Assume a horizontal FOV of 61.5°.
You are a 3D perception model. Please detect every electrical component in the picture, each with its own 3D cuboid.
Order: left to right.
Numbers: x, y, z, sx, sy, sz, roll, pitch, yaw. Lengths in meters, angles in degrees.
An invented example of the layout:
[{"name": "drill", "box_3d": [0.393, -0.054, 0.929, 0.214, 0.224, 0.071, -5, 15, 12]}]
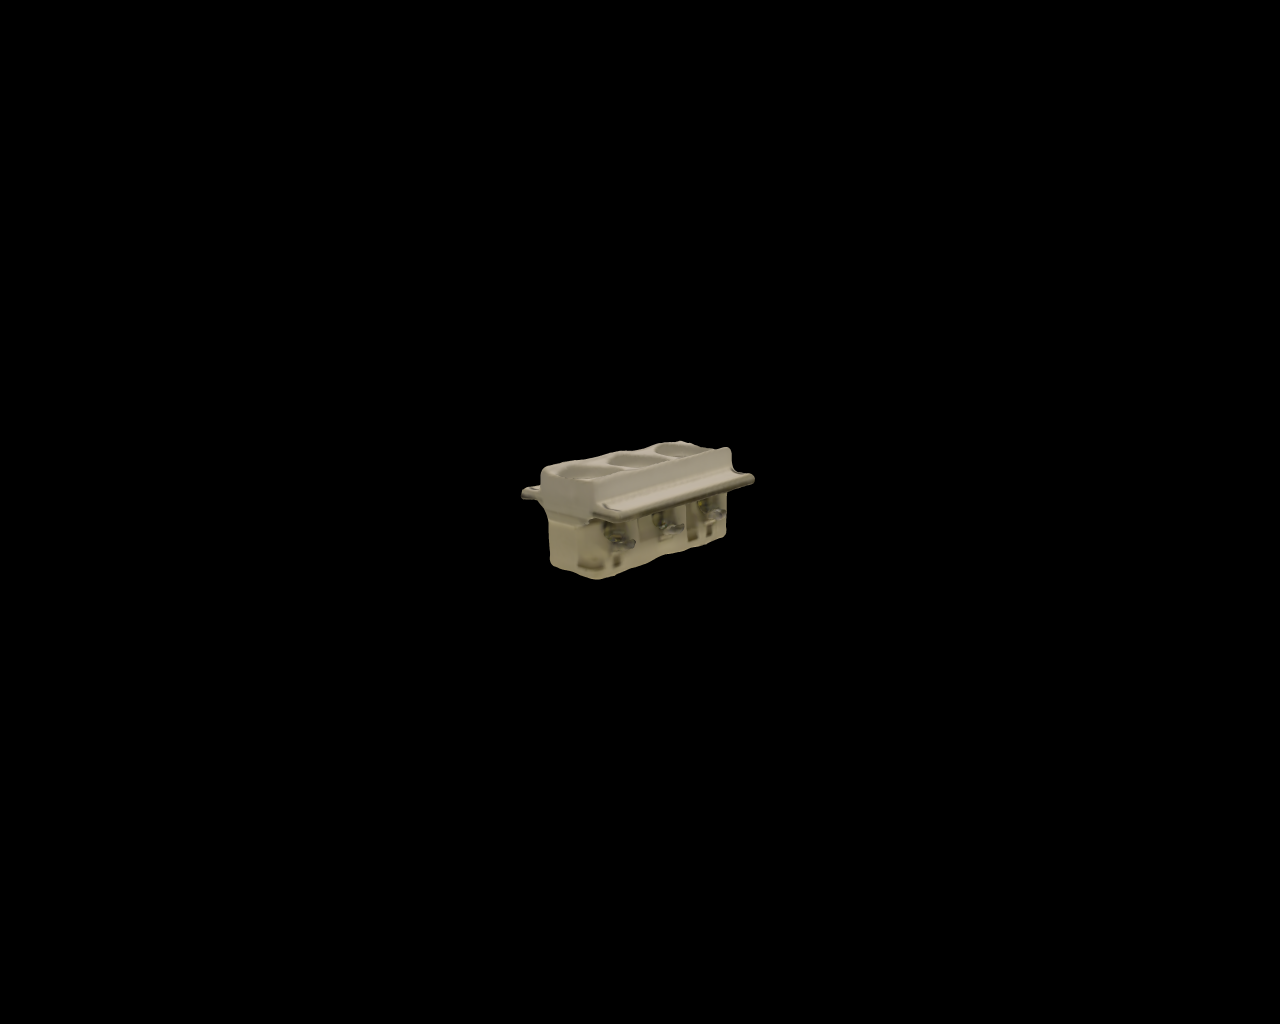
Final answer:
[{"name": "electrical component", "box_3d": [0.001, -0.003, 0.650, 0.079, 0.063, 0.121, 14, 20, 42]}]
